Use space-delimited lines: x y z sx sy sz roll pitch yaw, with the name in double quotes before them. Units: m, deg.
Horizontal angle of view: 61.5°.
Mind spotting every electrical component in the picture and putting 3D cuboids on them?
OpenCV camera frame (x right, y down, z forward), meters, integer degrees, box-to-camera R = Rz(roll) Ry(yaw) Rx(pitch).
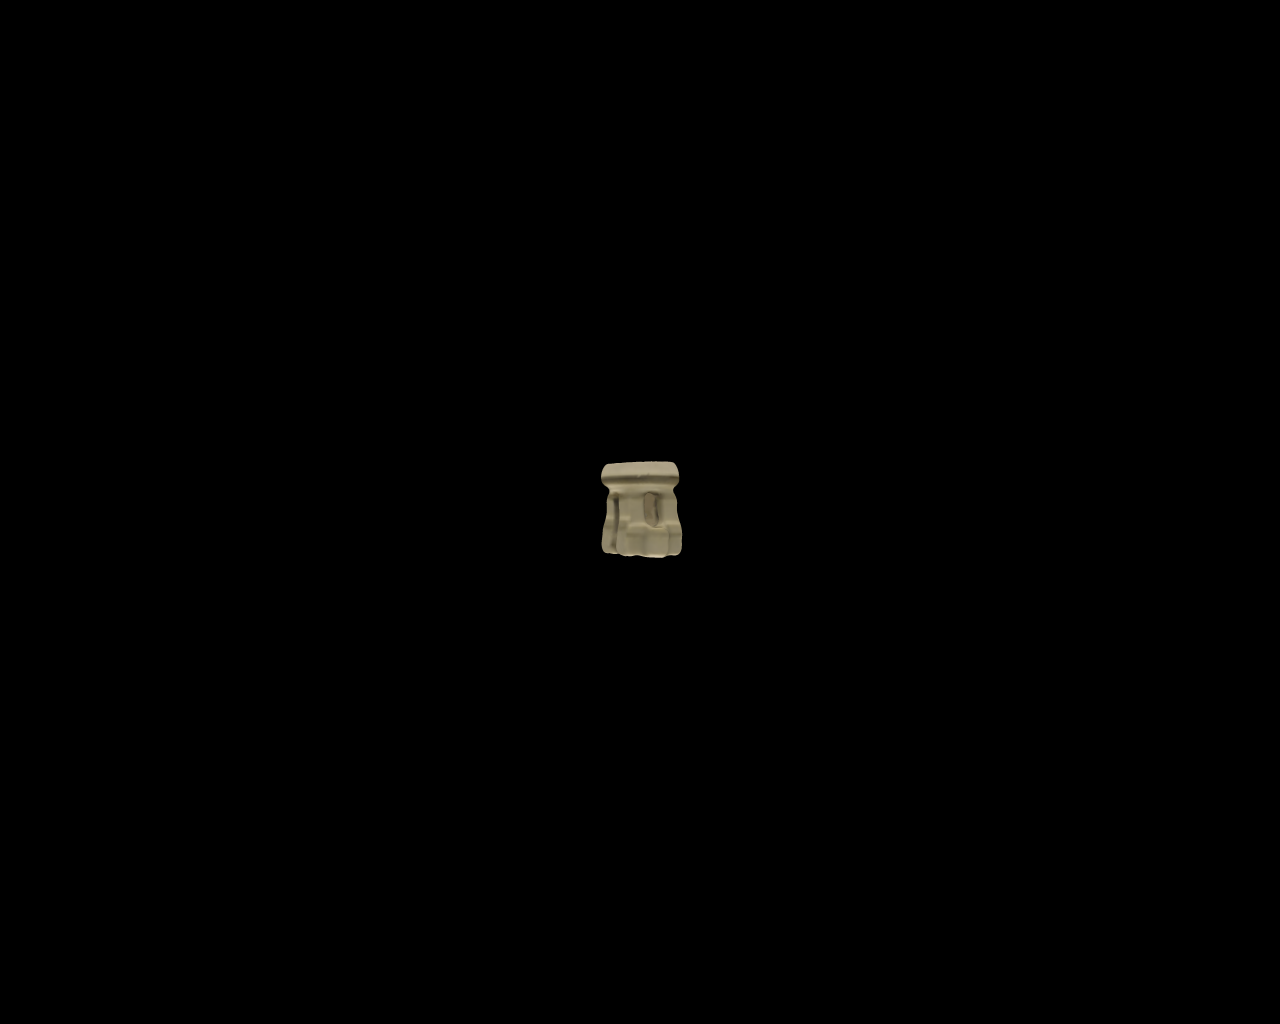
"electrical component" 0.001 -0.003 0.650 0.048 0.055 0.066 0 0 -24
